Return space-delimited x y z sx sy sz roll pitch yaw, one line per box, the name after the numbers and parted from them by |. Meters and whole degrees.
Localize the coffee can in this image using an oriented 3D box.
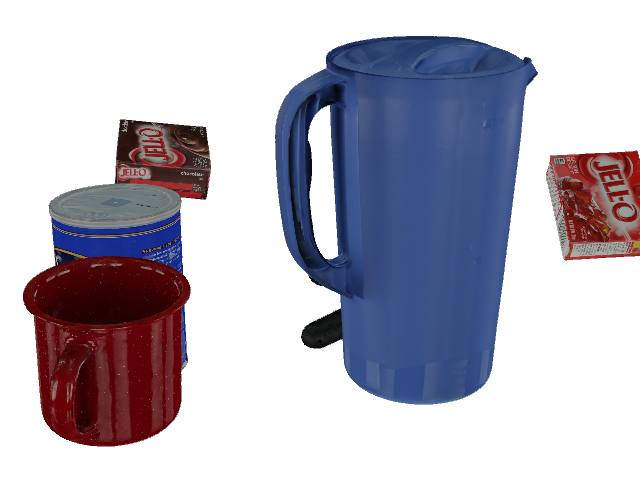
-0.160 0.035 0.858 0.103 0.140 0.103 0 19 0 | coffee can

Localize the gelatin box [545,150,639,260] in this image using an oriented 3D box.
0.224 -0.029 0.851 0.073 0.089 0.030 -3 -34 0 | gelatin box

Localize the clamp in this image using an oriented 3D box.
0.061 0.054 0.968 0.172 0.039 0.120 -5 38 16 | clamp

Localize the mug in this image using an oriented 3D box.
-0.123 0.069 0.605 0.093 0.081 0.117 5 23 7 | mug

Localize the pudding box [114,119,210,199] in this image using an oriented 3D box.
-0.157 -0.081 1.058 0.090 0.039 0.113 5 25 -11 | pudding box

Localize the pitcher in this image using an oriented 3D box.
0.060 -0.013 0.732 0.149 0.243 0.144 7 22 17 | pitcher
